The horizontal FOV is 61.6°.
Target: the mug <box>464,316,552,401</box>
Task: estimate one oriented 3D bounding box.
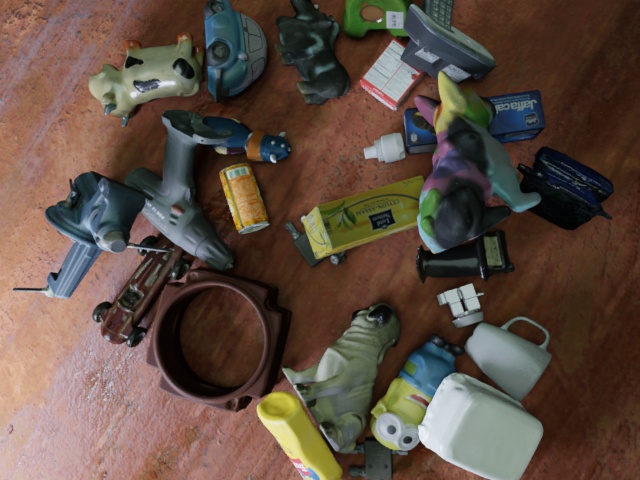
[{"bbox_3d":[0.272,0.159,0.780,0.107,0.080,0.109,33,98,19],"label":"mug"}]

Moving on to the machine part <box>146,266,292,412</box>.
[{"bbox_3d":[-0.158,0.153,0.845,0.202,0.087,0.201,14,88,8],"label":"machine part"}]

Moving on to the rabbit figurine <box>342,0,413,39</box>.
[{"bbox_3d":[0.086,-0.423,0.829,0.121,0.159,0.170,1,71,19],"label":"rabbit figurine"}]

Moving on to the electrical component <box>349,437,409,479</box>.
[{"bbox_3d":[0.090,0.337,0.824,0.094,0.021,0.063,-3,86,8],"label":"electrical component"}]

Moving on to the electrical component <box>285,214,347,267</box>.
[{"bbox_3d":[-0.002,-0.001,0.851,0.078,0.045,0.102,-31,82,4],"label":"electrical component"}]

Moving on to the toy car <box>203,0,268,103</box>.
[{"bbox_3d":[-0.137,-0.307,0.876,0.103,0.109,0.161,-1,73,-13],"label":"toy car"}]

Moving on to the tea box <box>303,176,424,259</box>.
[{"bbox_3d":[0.070,-0.032,0.789,0.170,0.098,0.068,-16,84,-17],"label":"tea box"}]

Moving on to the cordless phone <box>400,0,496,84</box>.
[{"bbox_3d":[0.200,-0.342,0.807,0.146,0.089,0.184,16,79,-29],"label":"cordless phone"}]

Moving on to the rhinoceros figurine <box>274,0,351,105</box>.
[{"bbox_3d":[-0.014,-0.312,0.862,0.112,0.073,0.190,-23,83,8],"label":"rhinoceros figurine"}]

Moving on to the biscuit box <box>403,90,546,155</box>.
[{"bbox_3d":[0.231,-0.177,0.820,0.203,0.059,0.062,-7,85,8],"label":"biscuit box"}]

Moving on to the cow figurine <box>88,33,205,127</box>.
[{"bbox_3d":[-0.292,-0.265,0.901,0.195,0.085,0.127,-5,79,8],"label":"cow figurine"}]

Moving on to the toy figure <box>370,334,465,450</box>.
[{"bbox_3d":[0.144,0.227,0.796,0.082,0.089,0.180,29,82,23],"label":"toy figure"}]

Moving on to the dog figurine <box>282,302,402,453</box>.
[{"bbox_3d":[0.064,0.206,0.808,0.190,0.121,0.172,-32,115,-11],"label":"dog figurine"}]

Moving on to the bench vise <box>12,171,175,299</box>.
[{"bbox_3d":[-0.369,0.003,0.853,0.224,0.128,0.240,40,102,34],"label":"bench vise"}]

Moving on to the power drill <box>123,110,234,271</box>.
[{"bbox_3d":[-0.202,-0.086,0.847,0.232,0.086,0.207,32,125,18],"label":"power drill"}]

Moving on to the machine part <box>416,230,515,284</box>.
[{"bbox_3d":[0.214,0.026,0.810,0.139,0.039,0.084,-11,59,13],"label":"machine part"}]

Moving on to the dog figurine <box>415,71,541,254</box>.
[{"bbox_3d":[0.181,-0.112,0.732,0.191,0.108,0.219,-25,83,-20],"label":"dog figurine"}]

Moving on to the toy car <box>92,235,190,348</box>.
[{"bbox_3d":[-0.297,0.083,0.890,0.089,0.053,0.202,36,93,13],"label":"toy car"}]

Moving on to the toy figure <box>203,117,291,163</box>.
[{"bbox_3d":[-0.121,-0.161,0.877,0.155,0.058,0.064,18,95,5],"label":"toy figure"}]

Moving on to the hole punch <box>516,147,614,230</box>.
[{"bbox_3d":[0.353,-0.084,0.771,0.142,0.115,0.092,34,84,9],"label":"hole punch"}]
